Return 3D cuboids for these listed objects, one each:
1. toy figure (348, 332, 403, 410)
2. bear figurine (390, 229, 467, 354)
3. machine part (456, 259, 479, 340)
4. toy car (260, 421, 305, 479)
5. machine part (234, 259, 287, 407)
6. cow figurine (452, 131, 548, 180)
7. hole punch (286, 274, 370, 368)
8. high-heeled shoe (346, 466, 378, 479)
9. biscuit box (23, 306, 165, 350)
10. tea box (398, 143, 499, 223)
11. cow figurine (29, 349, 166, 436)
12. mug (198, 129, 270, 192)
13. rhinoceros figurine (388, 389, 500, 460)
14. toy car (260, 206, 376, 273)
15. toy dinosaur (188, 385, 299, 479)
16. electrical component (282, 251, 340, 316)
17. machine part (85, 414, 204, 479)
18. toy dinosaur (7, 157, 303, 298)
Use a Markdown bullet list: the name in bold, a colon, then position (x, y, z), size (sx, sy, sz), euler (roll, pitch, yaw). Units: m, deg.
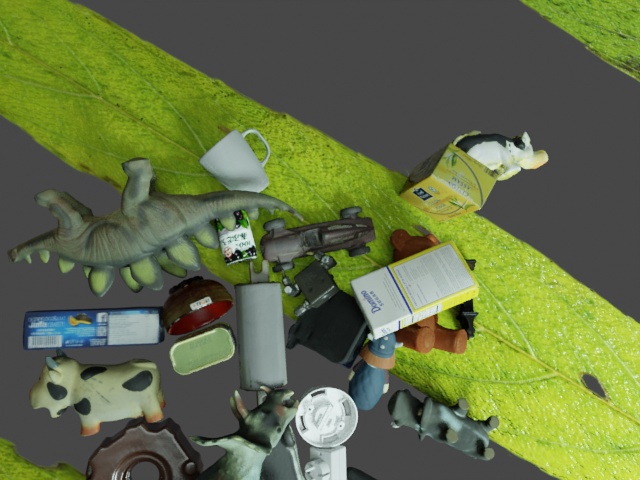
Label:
- **toy figure**: position (0.088, 0.206, 0.884), size (0.064, 0.058, 0.154), euler (10, 110, -22)
- **bear figurine**: position (0.176, 0.082, 0.901), size (0.120, 0.132, 0.195), euler (13, 87, -34)
- **machine part**: position (0.256, 0.103, 0.939), size (0.039, 0.084, 0.139), euler (-2, 76, 14)
- **toy car**: position (-0.064, 0.377, 0.870), size (0.073, 0.056, 0.201), euler (-16, 86, -3)
- **machine part**: position (-0.097, 0.153, 0.873), size (0.079, 0.079, 0.243), euler (-2, 87, -9)
- **cow figurine**: position (0.324, -0.157, 0.974), size (0.167, 0.068, 0.098), euler (-12, 81, -10)
- **hole punch**: position (0.026, 0.143, 0.899), size (0.116, 0.092, 0.142), euler (26, 83, 26)
- **high-heeled shoe**: position (0.171, 0.423, 0.897), size (0.249, 0.086, 0.145), euler (43, 64, 3)
- **biscuit box**: position (-0.351, 0.137, 0.845), size (0.203, 0.063, 0.059), euler (-1, 86, -8)
- **tea box**: position (0.208, -0.089, 0.895), size (0.098, 0.169, 0.068), euler (31, 82, -3)
- **cow figurine**: position (-0.345, 0.226, 0.828), size (0.195, 0.085, 0.127), euler (-7, 92, -7)
- **mug**: position (-0.129, -0.126, 0.900), size (0.109, 0.081, 0.107), euler (-42, 103, -17)
- **rhinoceros figurine**: position (0.205, 0.302, 0.893), size (0.190, 0.112, 0.073), euler (26, 65, -12)
- **toy car**: position (-0.002, -0.003, 0.917), size (0.202, 0.053, 0.089), euler (-10, 84, -8)
- **toy dinosaur**: position (-0.153, 0.406, 0.778), size (0.192, 0.131, 0.404), euler (33, 91, 4)
- **electrical component**: position (-0.015, 0.066, 0.874), size (0.102, 0.045, 0.078), euler (-34, 57, 11)
- **machine part**: position (-0.275, 0.368, 0.839), size (0.179, 0.056, 0.179), euler (1, 85, -8)
- **toy dinosaur**: position (-0.270, -0.023, 0.840), size (0.472, 0.105, 0.198), euler (-17, 95, 5)
